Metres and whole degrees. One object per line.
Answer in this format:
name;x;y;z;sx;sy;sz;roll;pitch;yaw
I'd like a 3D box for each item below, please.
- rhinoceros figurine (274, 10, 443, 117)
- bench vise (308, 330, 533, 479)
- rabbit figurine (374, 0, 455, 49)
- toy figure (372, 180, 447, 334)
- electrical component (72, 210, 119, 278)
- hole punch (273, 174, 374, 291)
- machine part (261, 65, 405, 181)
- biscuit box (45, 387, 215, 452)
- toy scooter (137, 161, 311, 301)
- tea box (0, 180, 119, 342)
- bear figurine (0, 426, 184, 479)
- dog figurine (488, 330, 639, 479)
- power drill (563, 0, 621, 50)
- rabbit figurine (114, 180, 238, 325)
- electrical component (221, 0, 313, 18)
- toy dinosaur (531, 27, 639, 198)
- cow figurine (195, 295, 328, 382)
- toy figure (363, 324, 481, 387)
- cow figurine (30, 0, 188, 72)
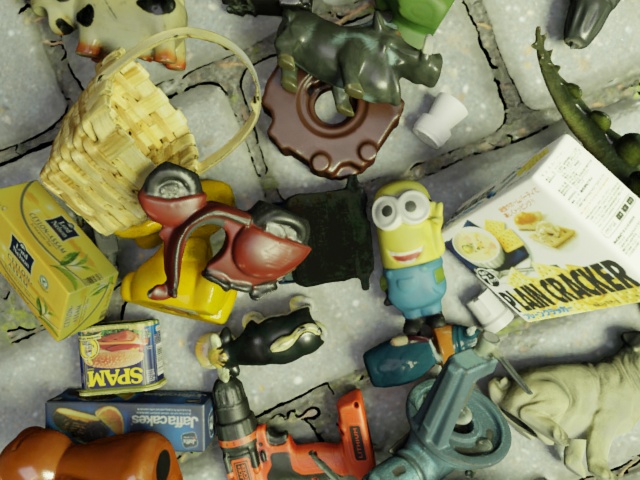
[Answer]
rhinoceros figurine;0.041;-0.203;0.605;0.190;0.073;0.112;17;78;4
bench vise;0.126;0.200;0.577;0.223;0.129;0.240;-6;125;-31
rabbit figurine;0.087;-0.326;0.626;0.170;0.121;0.159;31;85;-1
toy figure;0.107;0.018;0.650;0.082;0.089;0.180;-15;99;-9
electrical component;-0.280;-0.001;0.675;0.045;0.078;0.102;-11;96;-21
hole punch;-0.001;-0.002;0.660;0.116;0.092;0.142;-7;87;-26
machine part;0.015;-0.165;0.664;0.179;0.056;0.179;0;89;3
biscuit box;-0.235;0.225;0.676;0.203;0.059;0.062;0;91;2
toy scooter;-0.105;0.012;0.549;0.184;0.075;0.135;21;93;-19
tea box;-0.325;0.023;0.639;0.170;0.068;0.098;43;129;16
bear figurine;-0.262;0.273;0.593;0.196;0.120;0.131;-7;102;5
dog figurine;0.318;0.165;0.643;0.172;0.121;0.190;38;78;-1
power drill;0.290;-0.370;0.638;0.207;0.086;0.232;33;90;6
rabbit figurine;-0.164;0.005;0.660;0.163;0.121;0.173;13;77;12
electrical component;-0.058;-0.346;0.664;0.115;0.058;0.134;7;91;1
toy dinosaur;0.362;-0.026;0.579;0.105;0.198;0.471;-43;90;-1
cow figurine;-0.077;0.127;0.650;0.167;0.098;0.068;-19;96;2
toy figure;0.131;0.136;0.660;0.154;0.064;0.058;-17;52;-2
cow figurine;-0.260;-0.283;0.661;0.195;0.085;0.127;8;94;3
